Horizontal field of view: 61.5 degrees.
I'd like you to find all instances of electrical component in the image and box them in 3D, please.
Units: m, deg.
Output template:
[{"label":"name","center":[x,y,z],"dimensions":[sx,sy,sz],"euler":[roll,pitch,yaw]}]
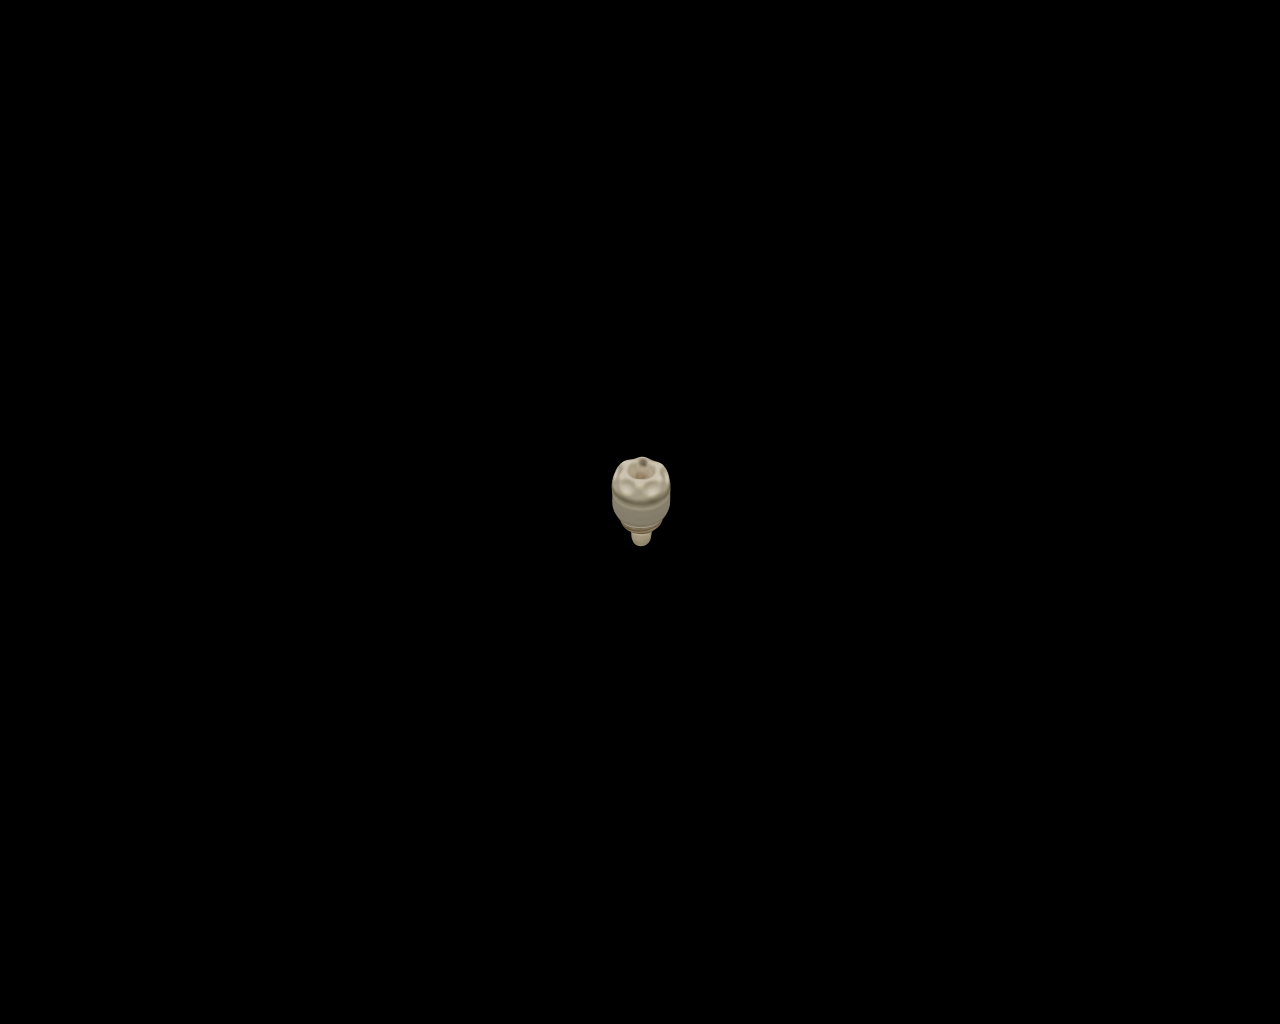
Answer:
[{"label":"electrical component","center":[0.001,-0.003,0.650],"dimensions":[0.035,0.061,0.035],"euler":[0,43,0]}]
